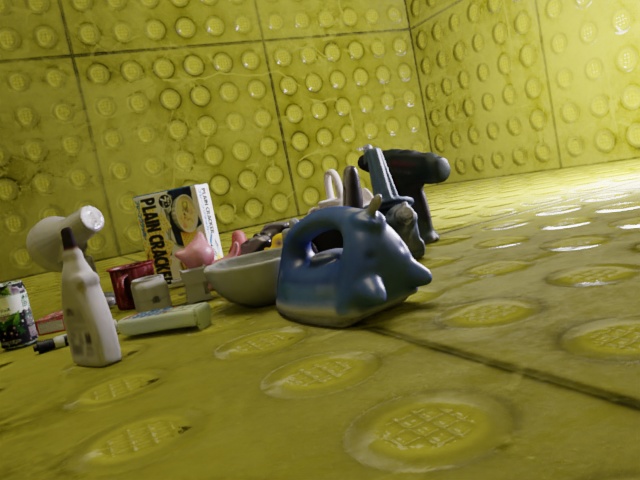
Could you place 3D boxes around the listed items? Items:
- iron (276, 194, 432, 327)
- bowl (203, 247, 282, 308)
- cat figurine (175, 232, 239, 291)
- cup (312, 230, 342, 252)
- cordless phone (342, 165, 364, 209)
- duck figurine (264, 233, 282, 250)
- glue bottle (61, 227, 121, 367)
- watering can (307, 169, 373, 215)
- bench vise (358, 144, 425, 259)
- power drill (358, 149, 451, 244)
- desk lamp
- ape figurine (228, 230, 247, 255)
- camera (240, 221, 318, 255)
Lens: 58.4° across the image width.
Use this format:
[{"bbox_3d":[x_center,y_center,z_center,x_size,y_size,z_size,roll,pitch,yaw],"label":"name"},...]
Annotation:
[{"bbox_3d":[0.008,0.024,0.722,0.119,0.141,0.257,-16,7,-39],"label":"iron"},{"bbox_3d":[-0.090,0.061,0.884,0.167,0.075,0.167,-11,6,1],"label":"bowl"},{"bbox_3d":[-0.216,0.039,1.137,0.128,0.118,0.067,-12,6,-5],"label":"cat figurine"},{"bbox_3d":[0.011,0.004,1.148,0.118,0.095,0.091,-13,6,-15],"label":"cup"},{"bbox_3d":[0.061,-0.032,0.948,0.094,0.185,0.147,-12,6,-8],"label":"cordless phone"},{"bbox_3d":[-0.061,0.028,1.103,0.105,0.086,0.077,-15,7,-31],"label":"duck figurine"},{"bbox_3d":[-0.293,0.069,0.707,0.077,0.173,0.037,-6,8,40],"label":"glue bottle"},{"bbox_3d":[0.052,-0.089,1.488,0.173,0.194,0.100,-16,7,-36],"label":"watering can"},{"bbox_3d":[0.132,-0.075,1.051,0.122,0.220,0.206,-14,7,-27],"label":"bench vise"},{"bbox_3d":[0.178,-0.094,1.209,0.076,0.208,0.228,-16,8,-40],"label":"power drill"},{"bbox_3d":[-0.506,0.041,1.215,0.202,0.213,0.118,-8,7,32],"label":"desk lamp"},{"bbox_3d":[-0.190,0.021,1.397,0.077,0.092,0.076,-9,6,23],"label":"ape figurine"},{"bbox_3d":[-0.076,0.012,1.212,0.136,0.101,0.144,-7,7,39],"label":"camera"}]
